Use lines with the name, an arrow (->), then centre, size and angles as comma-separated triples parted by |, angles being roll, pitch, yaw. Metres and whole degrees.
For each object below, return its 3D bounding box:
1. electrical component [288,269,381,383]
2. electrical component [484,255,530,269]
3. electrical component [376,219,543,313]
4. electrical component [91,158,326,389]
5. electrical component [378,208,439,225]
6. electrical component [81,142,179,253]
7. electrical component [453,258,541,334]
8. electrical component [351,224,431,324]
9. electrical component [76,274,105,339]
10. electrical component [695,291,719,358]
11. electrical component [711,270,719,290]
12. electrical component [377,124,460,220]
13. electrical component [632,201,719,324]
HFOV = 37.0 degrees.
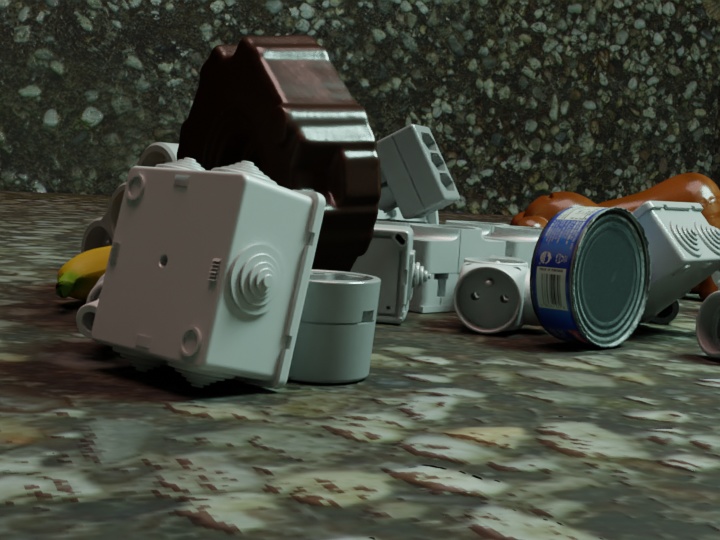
electrical component -> -0.019, 0.026, 0.510 | 0.055, 0.047, 0.055 | 4, 5, 0
electrical component -> 0.112, 0.013, 0.771 | 0.062, 0.043, 0.043 | 7, 6, 15
electrical component -> 0.080, -0.006, 0.862 | 0.186, 0.060, 0.105 | -1, 7, -42
electrical component -> -0.071, 0.001, 0.482 | 0.100, 0.099, 0.048 | 8, -6, 42
electrical component -> 0.015, -0.042, 0.982 | 0.060, 0.108, 0.108 | 0, 2, 43
electrical component -> -0.139, -0.037, 0.784 | 0.074, 0.052, 0.138 | -1, -33, -46
electrical component -> 0.106, 0.017, 0.708 | 0.079, 0.044, 0.077 | 5, 5, 13
electrical component -> 0.000, 0.000, 0.725 | 0.096, 0.061, 0.061 | 4, 5, 5
electrical component -> -0.117, 0.019, 0.538 | 0.048, 0.048, 0.062 | 6, 12, 21
electrical component -> 0.231, 0.035, 0.640 | 0.046, 0.040, 0.040 | 8, 3, -20
electrical component -> 0.307, 0.000, 0.859 | 0.044, 0.077, 0.079 | 9, 8, 44
electrical component -> 0.029, -0.070, 0.861 | 0.077, 0.065, 0.047 | -25, -4, 19
electrical component -> 0.197, -0.002, 0.740 | 0.100, 0.048, 0.100 | -3, -33, -50
